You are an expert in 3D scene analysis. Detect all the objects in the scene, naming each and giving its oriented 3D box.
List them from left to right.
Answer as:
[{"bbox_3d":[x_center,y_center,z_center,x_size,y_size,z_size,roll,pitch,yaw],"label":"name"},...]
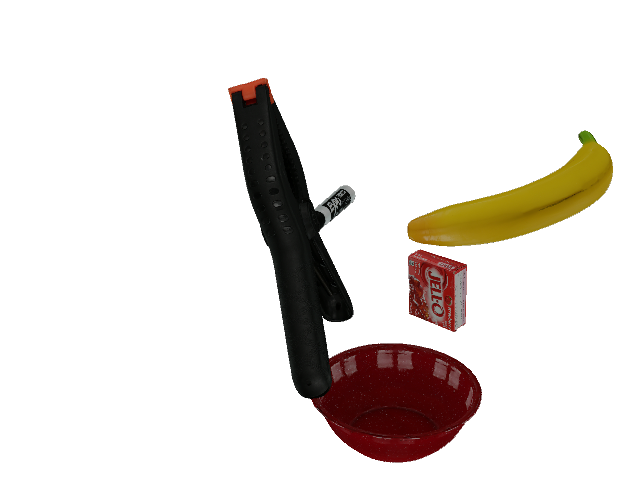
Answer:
[{"bbox_3d":[-0.019,-0.009,0.751,0.036,0.210,0.164,-15,5,10],"label":"clamp"},{"bbox_3d":[0.007,-0.027,0.961,0.020,0.020,0.121,0,16,18],"label":"marker"},{"bbox_3d":[0.070,0.161,1.013,0.162,0.055,0.162,-1,26,0],"label":"bowl"},{"bbox_3d":[0.148,0.063,1.355,0.073,0.089,0.030,21,36,38],"label":"gelatin box"},{"bbox_3d":[0.162,-0.032,0.828,0.197,0.037,0.070,-25,24,-25],"label":"banana"}]
